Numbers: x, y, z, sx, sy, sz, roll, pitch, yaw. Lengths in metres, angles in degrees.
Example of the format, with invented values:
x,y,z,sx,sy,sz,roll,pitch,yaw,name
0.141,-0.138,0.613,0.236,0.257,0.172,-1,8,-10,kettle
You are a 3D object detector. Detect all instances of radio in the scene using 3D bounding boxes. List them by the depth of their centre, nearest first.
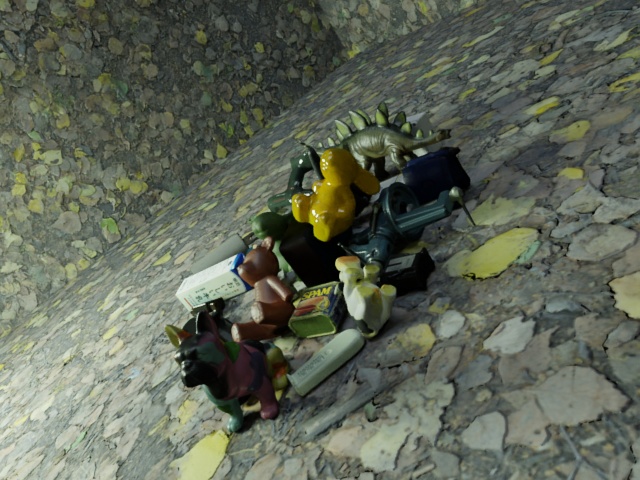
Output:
x,y,z,sx,sy,sz,roll,pitch,yaw,name
-0.002,-0.004,1.184,0.073,0.131,0.230,-23,24,27,radio

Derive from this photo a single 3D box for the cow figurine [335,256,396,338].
x,y,z,sx,sy,sz,roll,pitch,yaw,name
0.071,0.094,0.932,0.068,0.098,0.167,-3,23,-15,cow figurine

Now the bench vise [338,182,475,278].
x,y,z,sx,sy,sz,roll,pitch,yaw,name
0.164,-0.035,1.039,0.241,0.128,0.224,-22,26,39,bench vise

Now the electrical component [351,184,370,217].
x,y,z,sx,sy,sz,roll,pitch,yaw,name
0.052,-0.103,1.285,0.134,0.115,0.058,-53,12,31,electrical component

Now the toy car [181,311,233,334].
x,y,z,sx,sy,sz,roll,pitch,yaw,name
-0.250,0.207,1.195,0.202,0.056,0.073,1,46,50,toy car

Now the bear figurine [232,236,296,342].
x,y,z,sx,sy,sz,roll,pitch,yaw,name
-0.121,0.093,1.061,0.132,0.196,0.120,1,-35,-44,bear figurine

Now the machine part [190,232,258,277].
x,y,z,sx,sy,sz,roll,pitch,yaw,name
-0.279,0.059,1.520,0.243,0.079,0.079,-37,22,-8,machine part

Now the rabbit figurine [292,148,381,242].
x,y,z,sx,sy,sz,roll,pitch,yaw,name
0.040,-0.101,1.064,0.162,0.173,0.122,-14,38,-26,rabbit figurine

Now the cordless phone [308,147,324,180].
x,y,z,sx,sy,sz,roll,pitch,yaw,name
0.018,-0.149,1.393,0.089,0.184,0.147,-25,23,11,cordless phone

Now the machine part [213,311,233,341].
x,y,z,sx,sy,sz,roll,pitch,yaw,name
-0.181,0.202,1.079,0.084,0.039,0.139,-44,51,-14,machine part

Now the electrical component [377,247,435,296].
x,y,z,sx,sy,sz,roll,pitch,yaw,name
0.140,0.062,0.961,0.119,0.047,0.075,-14,29,39,electrical component

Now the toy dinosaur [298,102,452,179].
x,y,z,sx,sy,sz,roll,pitch,yaw,name
0.126,-0.248,1.411,0.472,0.198,0.105,-7,13,41,toy dinosaur

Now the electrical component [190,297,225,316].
x,y,z,sx,sy,sz,roll,pitch,yaw,name
-0.278,0.175,1.324,0.102,0.045,0.078,-18,-2,29,electrical component

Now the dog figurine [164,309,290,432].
x,y,z,sx,sy,sz,roll,pitch,yaw,name
-0.150,0.190,0.871,0.108,0.219,0.192,-21,26,22,dog figurine

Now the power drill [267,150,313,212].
x,y,z,sx,sy,sz,roll,pitch,yaw,name
-0.059,-0.174,1.662,0.232,0.086,0.207,-19,49,45,power drill

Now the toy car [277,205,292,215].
x,y,z,sx,sy,sz,roll,pitch,yaw,name
-0.075,-0.036,1.399,0.162,0.102,0.109,-42,22,-24,toy car

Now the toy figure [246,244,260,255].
x,y,z,sx,sy,sz,roll,pitch,yaw,name
-0.141,0.047,1.363,0.058,0.064,0.155,-55,25,-13,toy figure

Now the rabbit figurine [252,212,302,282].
x,y,z,sx,sy,sz,roll,pitch,yaw,name
-0.080,-0.002,1.238,0.121,0.170,0.159,-13,30,41,rabbit figurine

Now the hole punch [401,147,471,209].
x,y,z,sx,sy,sz,roll,pitch,yaw,name
0.238,-0.117,1.117,0.142,0.115,0.092,-14,37,42,hole punch
